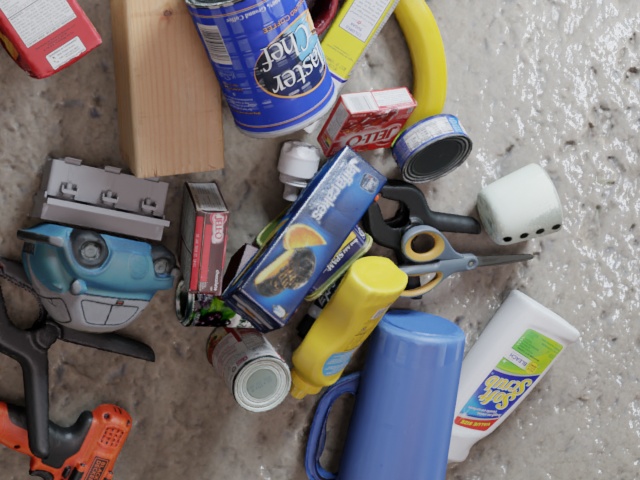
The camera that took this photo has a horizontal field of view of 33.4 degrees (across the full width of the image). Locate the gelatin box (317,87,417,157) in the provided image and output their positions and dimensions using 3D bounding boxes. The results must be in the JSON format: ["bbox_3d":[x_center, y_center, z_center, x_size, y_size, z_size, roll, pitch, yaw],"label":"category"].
[{"bbox_3d":[0.050,-0.125,1.137,0.089,0.030,0.073,-11,151,-31],"label":"gelatin box"}]

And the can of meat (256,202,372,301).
[{"bbox_3d":[-0.008,0.002,1.176,0.102,0.057,0.084,-44,116,-3],"label":"can of meat"}]

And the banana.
[{"bbox_3d":[0.105,-0.194,1.160,0.069,0.037,0.198,-12,113,-18],"label":"banana"}]

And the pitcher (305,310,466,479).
[{"bbox_3d":[0.087,0.209,1.260,0.149,0.145,0.243,0,105,-35],"label":"pitcher"}]

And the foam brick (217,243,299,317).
[{"bbox_3d":[-0.060,0.048,1.125,0.078,0.053,0.051,26,61,-14],"label":"foam brick"}]

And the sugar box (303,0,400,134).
[{"bbox_3d":[0.023,-0.194,1.084,0.048,0.093,0.176,35,101,-2],"label":"sugar box"}]

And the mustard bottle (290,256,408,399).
[{"bbox_3d":[0.019,0.107,1.195,0.096,0.058,0.192,-20,147,-59],"label":"mustard bottle"}]

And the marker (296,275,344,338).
[{"bbox_3d":[0.008,0.060,1.225,0.020,0.020,0.121,28,97,-28],"label":"marker"}]

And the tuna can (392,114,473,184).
[{"bbox_3d":[0.123,-0.101,1.180,0.086,0.034,0.086,-20,154,-10],"label":"tuna can"}]

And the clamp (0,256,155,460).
[{"bbox_3d":[-0.274,0.096,1.099,0.164,0.036,0.210,-35,106,-30],"label":"clamp"}]

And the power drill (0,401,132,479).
[{"bbox_3d":[-0.315,0.242,1.141,0.187,0.057,0.184,23,95,-30],"label":"power drill"}]

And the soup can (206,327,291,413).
[{"bbox_3d":[-0.079,0.137,1.171,0.068,0.102,0.068,-8,112,-20],"label":"soup can"}]

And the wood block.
[{"bbox_3d":[-0.149,-0.174,1.036,0.090,0.090,0.206,-7,112,-19],"label":"wood block"}]

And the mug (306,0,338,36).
[{"bbox_3d":[-0.036,-0.235,1.062,0.093,0.082,0.117,-22,115,-14],"label":"mug"}]

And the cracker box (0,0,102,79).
[{"bbox_3d":[-0.286,-0.250,0.910,0.072,0.164,0.213,-36,118,-9],"label":"cracker box"}]

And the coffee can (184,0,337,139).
[{"bbox_3d":[-0.053,-0.178,0.971,0.102,0.103,0.140,-29,127,-10],"label":"coffee can"}]

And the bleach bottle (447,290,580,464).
[{"bbox_3d":[0.210,0.189,1.332,0.102,0.068,0.251,30,98,-28],"label":"bleach bottle"}]

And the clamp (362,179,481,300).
[{"bbox_3d":[0.098,-0.006,1.227,0.171,0.039,0.120,30,92,-30],"label":"clamp"}]

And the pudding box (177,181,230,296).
[{"bbox_3d":[-0.120,-0.004,1.096,0.039,0.113,0.090,4,108,-16],"label":"pudding box"}]

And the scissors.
[{"bbox_3d":[0.166,0.011,1.239,0.201,0.016,0.096,-18,123,-20],"label":"scissors"}]
